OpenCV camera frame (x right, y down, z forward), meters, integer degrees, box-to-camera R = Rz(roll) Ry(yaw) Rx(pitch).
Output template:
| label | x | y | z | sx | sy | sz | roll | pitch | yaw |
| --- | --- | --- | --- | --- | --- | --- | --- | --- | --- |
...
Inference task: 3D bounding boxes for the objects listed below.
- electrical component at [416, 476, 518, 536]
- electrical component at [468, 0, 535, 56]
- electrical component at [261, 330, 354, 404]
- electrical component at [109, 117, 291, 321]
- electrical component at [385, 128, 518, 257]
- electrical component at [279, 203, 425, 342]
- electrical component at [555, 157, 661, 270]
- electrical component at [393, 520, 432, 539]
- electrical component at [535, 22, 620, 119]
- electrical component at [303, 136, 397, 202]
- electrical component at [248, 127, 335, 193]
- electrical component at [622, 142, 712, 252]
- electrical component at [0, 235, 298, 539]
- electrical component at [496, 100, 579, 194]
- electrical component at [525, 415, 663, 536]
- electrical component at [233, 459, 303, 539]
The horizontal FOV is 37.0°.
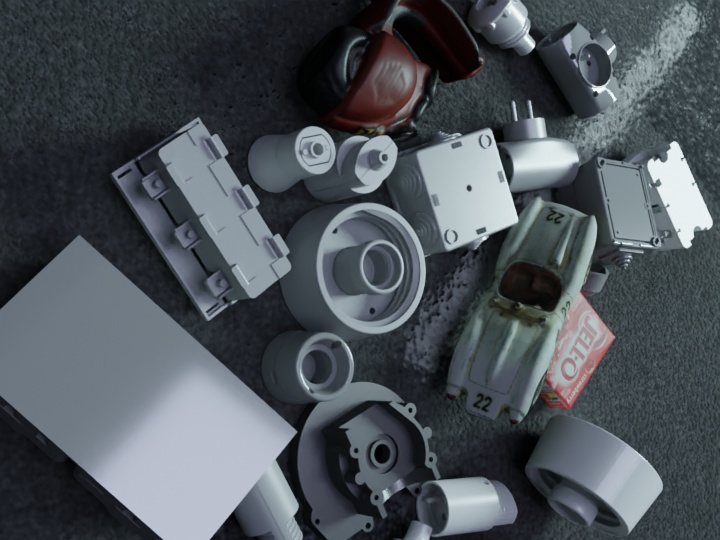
| label | x | y | z | sx | sy | sz | roll | pitch | yaw |
| --- | --- | --- | --- | --- | --- | --- | --- | --- | --- |
| electrical component | 0.091 | 0.189 | 0.867 | 0.081 | 0.043 | 0.043 | 3 | 84 | -33 |
| electrical component | 0.127 | -0.212 | 0.931 | 0.062 | 0.048 | 0.048 | 40 | 65 | -31 |
| electrical component | -0.037 | 0.071 | 0.792 | 0.055 | 0.047 | 0.055 | 4 | 83 | -33 |
| electrical component | -0.105 | -0.037 | 0.749 | 0.079 | 0.063 | 0.121 | -40 | 107 | -30 |
| electrical component | 0.075 | -0.063 | 0.878 | 0.100 | 0.048 | 0.099 | -21 | 97 | -33 |
| electrical component | 0.000 | 0.000 | 0.815 | 0.108 | 0.060 | 0.108 | 4 | 83 | -33 |
| electrical component | 0.218 | -0.043 | 0.953 | 0.062 | 0.061 | 0.096 | 4 | 69 | -34 |
| electrical component | 0.037 | 0.225 | 0.828 | 0.043 | 0.043 | 0.062 | 34 | 67 | -26 |
| electrical component | 0.208 | -0.191 | 0.980 | 0.079 | 0.044 | 0.077 | -46 | 110 | -29 |
| electrical component | -0.004 | -0.078 | 0.808 | 0.043 | 0.081 | 0.043 | 4 | 83 | -33 |
| electrical component | -0.048 | -0.083 | 0.789 | 0.044 | 0.065 | 0.044 | 4 | 83 | -34 |
| electrical component | 0.279 | -0.067 | 1.007 | 0.050 | 0.056 | 0.089 | -36 | 105 | -31 |
| electrical component | -0.149 | 0.085 | 0.684 | 0.186 | 0.060 | 0.105 | 43 | 63 | -4 |
| electrical component | 0.144 | -0.108 | 0.931 | 0.077 | 0.043 | 0.079 | -8 | 89 | -34 |
| electrical component | 0.189 | 0.178 | 0.897 | 0.108 | 0.108 | 0.060 | 46 | 69 | -21 |
| electrical component | -0.067 | 0.168 | 0.765 | 0.043 | 0.043 | 0.081 | -32 | 103 | -31 |
